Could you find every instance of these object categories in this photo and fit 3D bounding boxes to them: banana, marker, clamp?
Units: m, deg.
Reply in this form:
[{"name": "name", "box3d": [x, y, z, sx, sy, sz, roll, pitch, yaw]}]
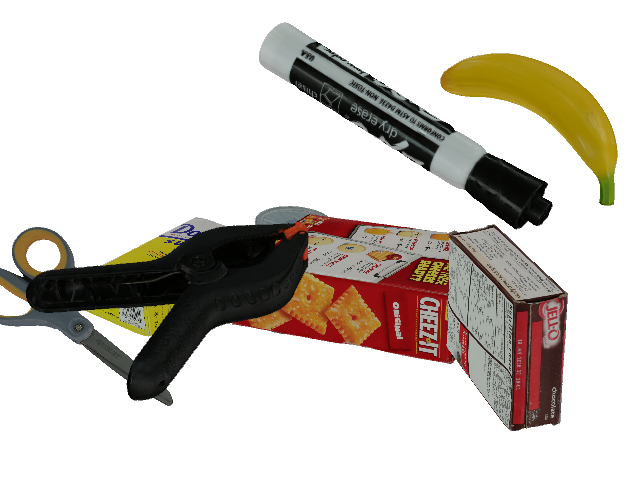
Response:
[{"name": "banana", "box3d": [0.167, -0.107, 0.839, 0.037, 0.070, 0.198, 3, 32, -43]}, {"name": "marker", "box3d": [0.029, -0.041, 0.379, 0.121, 0.020, 0.020, 35, 13, 20]}, {"name": "clamp", "box3d": [-0.069, 0.033, 0.613, 0.171, 0.039, 0.120, -19, 43, -27]}]

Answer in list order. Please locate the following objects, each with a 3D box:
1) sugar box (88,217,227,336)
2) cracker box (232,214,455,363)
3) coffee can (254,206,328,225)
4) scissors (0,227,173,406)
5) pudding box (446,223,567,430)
[{"name": "sugar box", "box3d": [-0.150, 0.032, 1.098, 0.093, 0.048, 0.175, 19, 34, 30]}, {"name": "cracker box", "box3d": [0.048, 0.040, 0.984, 0.214, 0.072, 0.164, 9, 20, 24]}, {"name": "coffee can", "box3d": [-0.039, 0.038, 1.412, 0.103, 0.140, 0.103, 4, 25, -2]}, {"name": "scissors", "box3d": [-0.182, 0.051, 0.825, 0.202, 0.096, 0.016, 19, -27, 14]}, {"name": "pudding box", "box3d": [0.115, 0.052, 0.674, 0.039, 0.090, 0.113, -8, 24, -14]}]
